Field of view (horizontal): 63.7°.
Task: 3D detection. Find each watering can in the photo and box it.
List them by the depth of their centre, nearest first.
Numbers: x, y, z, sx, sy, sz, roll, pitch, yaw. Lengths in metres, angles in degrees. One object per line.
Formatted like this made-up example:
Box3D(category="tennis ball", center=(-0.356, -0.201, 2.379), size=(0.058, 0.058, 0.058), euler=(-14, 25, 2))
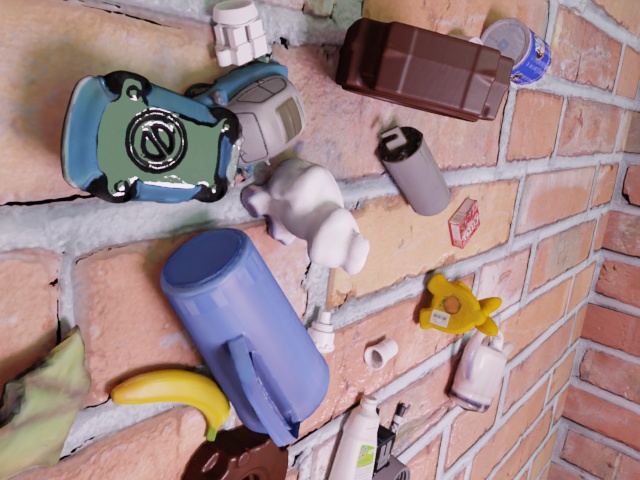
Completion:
Box3D(category="watering can", center=(0.436, 0.341, 1.354), size=(0.344, 0.105, 0.225), euler=(28, 83, -52))

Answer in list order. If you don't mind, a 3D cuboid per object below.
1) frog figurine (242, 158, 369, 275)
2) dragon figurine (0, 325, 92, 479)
Box3D(category="frog figurine", center=(0.002, -0.032, 0.644), size=(0.125, 0.160, 0.134), euler=(-43, 133, -33))
Box3D(category="dragon figurine", center=(-0.298, 0.137, 0.418), size=(0.244, 0.122, 0.406), euler=(-17, 119, -66))
